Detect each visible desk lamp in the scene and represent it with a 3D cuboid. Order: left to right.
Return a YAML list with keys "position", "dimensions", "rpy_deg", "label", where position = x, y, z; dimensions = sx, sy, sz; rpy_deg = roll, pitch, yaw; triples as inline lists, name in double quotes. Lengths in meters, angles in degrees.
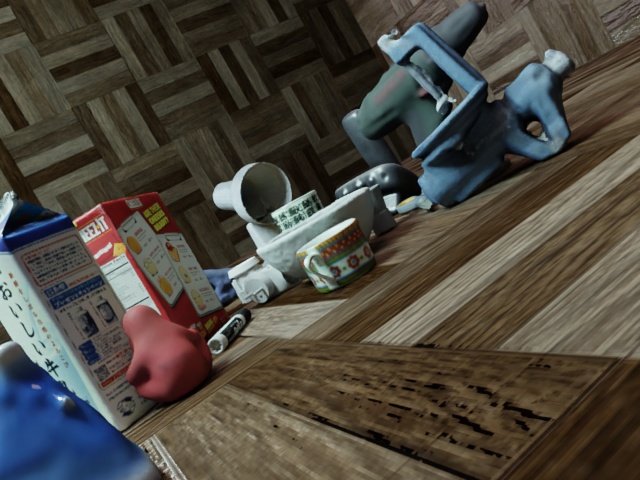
- position: [-0.127, -0.038, 1.160]
  dimensions: [0.118, 0.213, 0.202]
  rpy_deg: [-33, 6, -35]
  label: "desk lamp"

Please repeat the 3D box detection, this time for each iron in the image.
- position: [-0.215, 0.125, 0.373]
  dimensions: [0.257, 0.141, 0.119]
  rpy_deg: [-27, 5, 32]
  label: "iron"

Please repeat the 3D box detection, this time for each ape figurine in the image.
- position: [-0.147, 0.100, 0.528]
  dimensions: [0.078, 0.092, 0.076]
  rpy_deg: [-32, 5, -19]
  label: "ape figurine"

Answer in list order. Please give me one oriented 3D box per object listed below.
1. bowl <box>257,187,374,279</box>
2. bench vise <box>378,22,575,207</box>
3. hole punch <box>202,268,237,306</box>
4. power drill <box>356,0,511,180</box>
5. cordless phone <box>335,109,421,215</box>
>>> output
- position: [0.007, 0.003, 0.737]
  dimensions: [0.167, 0.075, 0.167]
  rpy_deg: [-30, 5, 3]
  label: "bowl"
- position: [0.178, -0.175, 0.680]
  dimensions: [0.207, 0.220, 0.121]
  rpy_deg: [-30, 5, 2]
  label: "bench vise"
- position: [-0.198, 0.081, 1.077]
  dimensions: [0.101, 0.091, 0.108]
  rpy_deg: [-32, 5, -24]
  label: "hole punch"
- position: [0.166, -0.170, 0.774]
  dimensions: [0.229, 0.208, 0.076]
  rpy_deg: [-26, 6, 38]
  label: "power drill"
- position: [0.077, -0.126, 0.999]
  dimensions: [0.147, 0.185, 0.094]
  rpy_deg: [-26, 6, 42]
  label: "cordless phone"
